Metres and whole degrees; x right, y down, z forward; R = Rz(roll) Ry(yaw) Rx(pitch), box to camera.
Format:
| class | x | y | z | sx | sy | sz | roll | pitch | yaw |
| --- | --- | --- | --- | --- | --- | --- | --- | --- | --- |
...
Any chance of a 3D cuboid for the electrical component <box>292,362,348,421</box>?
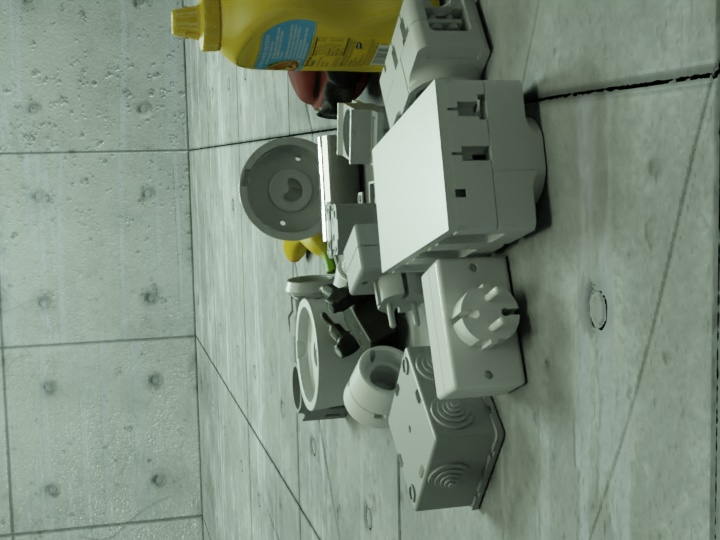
| class | x | y | z | sx | sy | sz | roll | pitch | yaw |
| --- | --- | --- | --- | --- | --- | --- | --- | --- | --- |
| electrical component | -0.039 | 0.121 | 1.128 | 0.089 | 0.056 | 0.050 | 114 | 150 | -62 |

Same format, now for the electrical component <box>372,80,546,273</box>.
| class | x | y | z | sx | sy | sz | roll | pitch | yaw |
| --- | --- | --- | --- | --- | --- | --- | --- | --- | --- |
| electrical component | 0.059 | -0.054 | 0.681 | 0.150 | 0.062 | 0.089 | 144 | 122 | -74 |

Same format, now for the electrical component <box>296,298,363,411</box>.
| class | x | y | z | sx | sy | sz | roll | pitch | yaw |
| --- | --- | --- | --- | --- | --- | --- | --- | --- | --- |
| electrical component | -0.022 | 0.080 | 1.039 | 0.108 | 0.060 | 0.108 | 177 | 90 | -76 |

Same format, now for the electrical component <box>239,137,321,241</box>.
| class | x | y | z | sx | sy | sz | roll | pitch | yaw |
| --- | --- | --- | --- | --- | --- | --- | --- | --- | --- |
| electrical component | -0.074 | -0.081 | 1.135 | 0.060 | 0.108 | 0.108 | 153 | 114 | -81 |

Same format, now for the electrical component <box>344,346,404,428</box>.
| class | x | y | z | sx | sy | sz | roll | pitch | yaw |
| --- | --- | --- | --- | --- | --- | --- | --- | --- | --- |
| electrical component | 0.018 | 0.096 | 0.896 | 0.047 | 0.055 | 0.055 | 109 | 155 | -47 |

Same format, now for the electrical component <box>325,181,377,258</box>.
| class | x | y | z | sx | sy | sz | roll | pitch | yaw |
| --- | --- | --- | --- | --- | --- | --- | --- | --- | --- |
| electrical component | 0.004 | -0.035 | 0.905 | 0.042 | 0.064 | 0.081 | -179 | 86 | -75 |

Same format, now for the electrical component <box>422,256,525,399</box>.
| class | x | y | z | sx | sy | sz | roll | pitch | yaw |
| --- | --- | --- | --- | --- | --- | --- | --- | --- | --- |
| electrical component | 0.075 | 0.031 | 0.663 | 0.075 | 0.047 | 0.083 | 125 | 140 | -69 |

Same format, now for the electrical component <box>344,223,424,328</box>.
| class | x | y | z | sx | sy | sz | roll | pitch | yaw |
| --- | --- | --- | --- | --- | --- | --- | --- | --- | --- |
| electrical component | 0.028 | 0.008 | 0.809 | 0.047 | 0.066 | 0.076 | 114 | 150 | -62 |

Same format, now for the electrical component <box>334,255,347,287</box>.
| class | x | y | z | sx | sy | sz | roll | pitch | yaw |
| --- | --- | --- | --- | --- | --- | --- | --- | --- | --- |
| electrical component | 0.000 | 0.000 | 0.970 | 0.043 | 0.043 | 0.062 | -108 | 21 | -46 |

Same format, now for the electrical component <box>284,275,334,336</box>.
| class | x | y | z | sx | sy | sz | roll | pitch | yaw |
| --- | --- | --- | --- | --- | --- | --- | --- | --- | --- |
| electrical component | -0.052 | 0.037 | 1.160 | 0.078 | 0.058 | 0.057 | -150 | 56 | -74 |

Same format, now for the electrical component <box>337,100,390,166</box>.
| class | x | y | z | sx | sy | sz | roll | pitch | yaw |
| --- | --- | --- | --- | --- | --- | --- | --- | --- | --- |
| electrical component | 0.018 | -0.106 | 0.835 | 0.081 | 0.064 | 0.042 | -132 | 42 | -69 |

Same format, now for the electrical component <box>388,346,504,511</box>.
| class | x | y | z | sx | sy | sz | roll | pitch | yaw |
| --- | --- | --- | --- | --- | --- | --- | --- | --- | --- |
| electrical component | 0.056 | 0.109 | 0.751 | 0.099 | 0.048 | 0.099 | -107 | 20 | -45 |

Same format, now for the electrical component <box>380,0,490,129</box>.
| class | x | y | z | sx | sy | sz | roll | pitch | yaw |
| --- | --- | --- | --- | --- | --- | --- | --- | --- | --- |
| electrical component | 0.050 | -0.133 | 0.727 | 0.089 | 0.050 | 0.055 | 109 | 154 | -56 |
